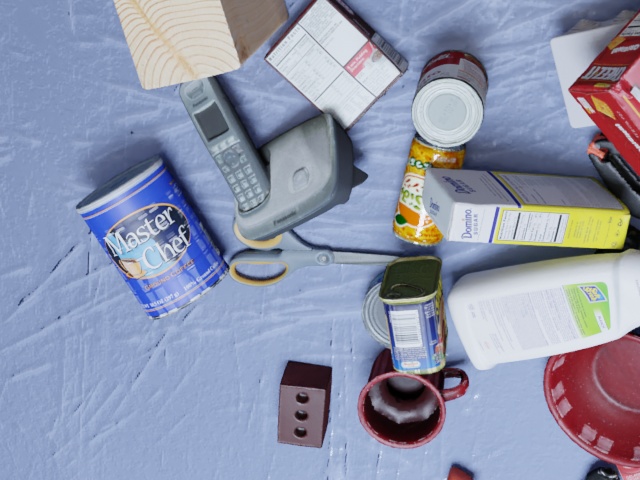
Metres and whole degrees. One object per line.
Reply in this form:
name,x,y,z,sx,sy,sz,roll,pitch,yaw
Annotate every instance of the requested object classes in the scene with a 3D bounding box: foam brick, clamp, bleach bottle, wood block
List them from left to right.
wood block,-0.100,-0.210,0.958,0.090,0.206,0.091,-11,110,15
foam brick,-0.017,0.183,1.190,0.053,0.051,0.078,6,113,8
bleach bottle,0.250,0.066,1.029,0.251,0.068,0.102,-11,112,41
clamp,0.356,-0.050,1.006,0.210,0.036,0.165,36,129,8

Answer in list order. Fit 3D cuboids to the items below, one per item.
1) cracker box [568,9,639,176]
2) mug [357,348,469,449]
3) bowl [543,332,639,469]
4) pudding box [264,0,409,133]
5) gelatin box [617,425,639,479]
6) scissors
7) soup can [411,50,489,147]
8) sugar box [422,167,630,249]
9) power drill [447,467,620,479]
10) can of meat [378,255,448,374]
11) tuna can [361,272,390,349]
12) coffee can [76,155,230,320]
cracker box,0.345,-0.147,0.914,0.164,0.072,0.213,45,83,-18
mug,0.102,0.160,1.141,0.117,0.081,0.093,-16,108,16
bowl,0.315,0.152,1.095,0.162,0.055,0.162,17,123,28
pudding box,0.015,-0.174,1.043,0.113,0.039,0.090,43,115,-6
gelatin box,0.359,0.222,1.146,0.089,0.030,0.073,-22,106,18
scissors,-0.007,0.001,1.132,0.202,0.016,0.096,-12,110,15
soup can,0.123,-0.134,1.004,0.068,0.102,0.068,4,114,9
sugar box,0.192,-0.030,1.009,0.176,0.093,0.048,1,114,-11
power drill,0.229,0.315,1.194,0.187,0.057,0.184,14,114,5
can of meat,0.095,0.074,1.058,0.057,0.102,0.084,-5,111,12
tuna can,0.088,0.073,1.133,0.086,0.033,0.086,4,113,9
coffee can,-0.173,-0.003,1.114,0.103,0.102,0.140,-26,106,19
